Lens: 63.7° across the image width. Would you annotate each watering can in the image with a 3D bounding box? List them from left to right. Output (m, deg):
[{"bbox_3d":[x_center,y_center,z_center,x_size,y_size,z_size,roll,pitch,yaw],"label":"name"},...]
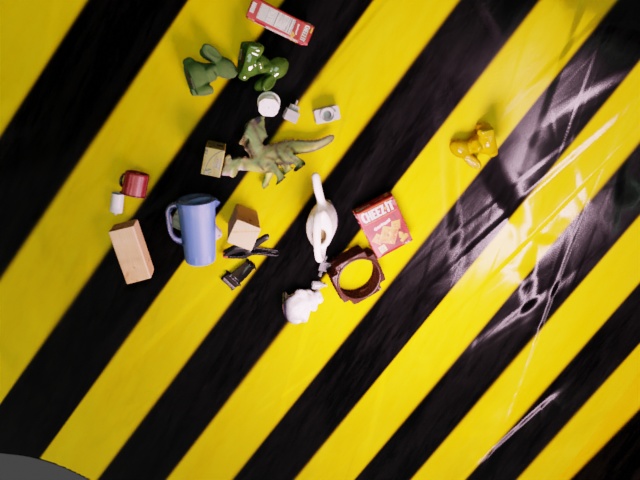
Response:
[{"bbox_3d":[0.006,-0.095,1.887,0.104,0.228,0.343,2,108,8],"label":"watering can"}]

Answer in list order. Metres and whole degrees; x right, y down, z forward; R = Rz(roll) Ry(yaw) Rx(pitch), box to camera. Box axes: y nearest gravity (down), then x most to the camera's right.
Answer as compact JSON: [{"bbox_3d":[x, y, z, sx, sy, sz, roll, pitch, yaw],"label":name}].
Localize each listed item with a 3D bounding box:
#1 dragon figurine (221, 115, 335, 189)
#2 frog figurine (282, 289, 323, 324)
[{"bbox_3d":[-0.172,-0.337,1.851,0.412,0.122,0.241,-38,101,-7],"label":"dragon figurine"},{"bbox_3d":[-0.066,0.259,2.036,0.159,0.123,0.137,-7,90,4],"label":"frog figurine"}]
